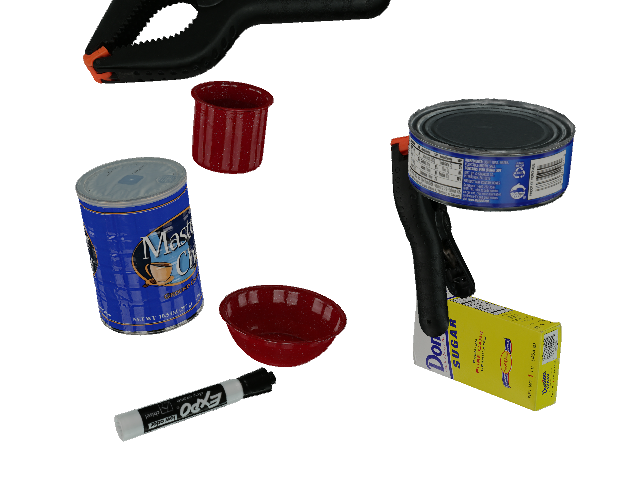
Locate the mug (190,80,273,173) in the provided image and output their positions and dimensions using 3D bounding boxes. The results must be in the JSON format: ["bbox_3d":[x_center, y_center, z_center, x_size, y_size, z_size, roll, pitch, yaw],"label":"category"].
[{"bbox_3d":[-0.100,-0.132,1.220,0.093,0.081,0.117,13,27,10],"label":"mug"}]

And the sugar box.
[{"bbox_3d":[0.181,0.116,1.185,0.177,0.093,0.048,15,19,43],"label":"sugar box"}]

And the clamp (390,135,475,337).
[{"bbox_3d":[0.092,-0.003,0.921,0.039,0.171,0.120,-16,18,19],"label":"clamp"}]

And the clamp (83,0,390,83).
[{"bbox_3d":[-0.067,-0.168,0.748,0.210,0.165,0.036,-40,-20,-8],"label":"clamp"}]

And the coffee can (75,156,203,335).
[{"bbox_3d":[-0.170,0.004,1.017,0.103,0.140,0.103,-4,27,2],"label":"coffee can"}]

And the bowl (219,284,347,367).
[{"bbox_3d":[-0.049,0.114,1.352,0.162,0.055,0.162,5,23,-2],"label":"bowl"}]

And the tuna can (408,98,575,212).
[{"bbox_3d":[0.088,-0.046,0.560,0.086,0.034,0.086,0,25,0],"label":"tuna can"}]

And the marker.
[{"bbox_3d":[-0.087,0.116,0.766,0.121,0.020,0.020,-16,7,-24],"label":"marker"}]
